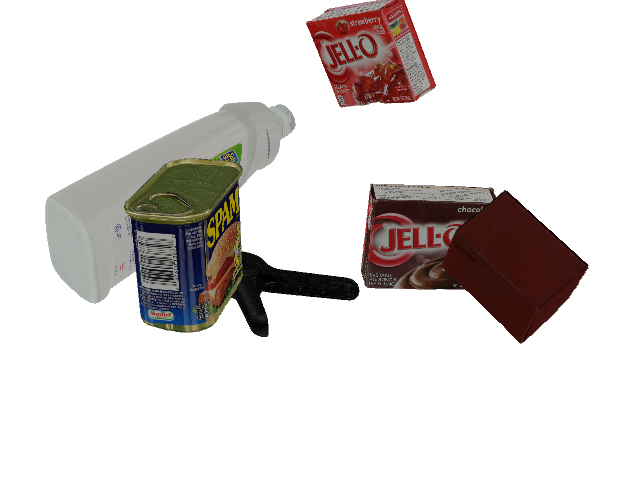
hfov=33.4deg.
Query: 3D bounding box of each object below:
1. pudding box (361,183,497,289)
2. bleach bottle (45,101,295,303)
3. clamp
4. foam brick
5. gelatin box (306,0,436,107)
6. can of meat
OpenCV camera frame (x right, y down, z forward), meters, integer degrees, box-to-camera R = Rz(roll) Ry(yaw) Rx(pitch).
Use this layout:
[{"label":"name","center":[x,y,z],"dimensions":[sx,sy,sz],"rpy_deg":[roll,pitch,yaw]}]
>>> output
[{"label":"pudding box","center":[0.096,-0.003,0.947],"dimensions":[0.113,0.090,0.039],"rpy_deg":[0,32,-6]},{"label":"bleach bottle","center":[-0.120,-0.050,0.939],"dimensions":[0.068,0.103,0.250],"rpy_deg":[37,52,26]},{"label":"clamp","center":[-0.084,0.049,1.206],"dimensions":[0.210,0.036,0.164],"rpy_deg":[18,24,29]},{"label":"foam brick","center":[0.129,0.017,0.712],"dimensions":[0.051,0.078,0.053],"rpy_deg":[-36,-21,-22]},{"label":"gelatin box","center":[0.036,-0.140,0.803],"dimensions":[0.030,0.073,0.089],"rpy_deg":[-37,25,-31]},{"label":"can of meat","center":[-0.087,0.002,0.712],"dimensions":[0.057,0.084,0.102],"rpy_deg":[5,25,12]}]
